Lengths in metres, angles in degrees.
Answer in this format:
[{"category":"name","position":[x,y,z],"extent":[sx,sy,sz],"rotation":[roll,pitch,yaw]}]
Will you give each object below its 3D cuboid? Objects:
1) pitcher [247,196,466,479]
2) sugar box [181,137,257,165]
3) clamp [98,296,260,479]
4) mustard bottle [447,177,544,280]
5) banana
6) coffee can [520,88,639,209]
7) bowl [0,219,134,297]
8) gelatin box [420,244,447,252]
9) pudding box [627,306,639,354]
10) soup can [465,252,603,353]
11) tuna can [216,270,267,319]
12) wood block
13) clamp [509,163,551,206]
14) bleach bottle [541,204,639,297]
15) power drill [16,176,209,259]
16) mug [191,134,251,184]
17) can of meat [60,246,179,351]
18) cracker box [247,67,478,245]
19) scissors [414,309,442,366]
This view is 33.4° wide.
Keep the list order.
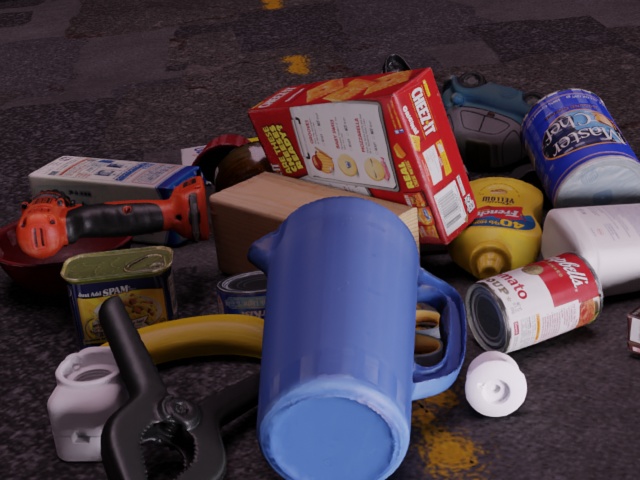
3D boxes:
[{"category":"pitcher","position":[0.025,0.080,0.838],"extent":[0.149,0.145,0.242],"rotation":[-25,27,17]},{"category":"sugar box","position":[-0.092,-0.102,1.396],"extent":[0.176,0.048,0.093],"rotation":[-7,23,-7]},{"category":"clamp","position":[-0.101,0.137,0.808],"extent":[0.164,0.036,0.210],"rotation":[18,36,-14]},{"category":"mustard bottle","position":[0.180,-0.006,1.098],"extent":[0.096,0.058,0.191],"rotation":[5,25,10]},{"category":"banana","position":[-0.117,0.094,0.954],"extent":[0.198,0.037,0.069],"rotation":[-5,21,1]},{"category":"coffee can","position":[0.286,-0.086,1.161],"extent":[0.102,0.103,0.140],"rotation":[-7,39,-3]},{"category":"bowl","position":[-0.271,0.017,1.145],"extent":[0.162,0.055,0.162],"rotation":[-5,23,2]},{"category":"gelatin box","position":[0.103,-0.015,1.172],"extent":[0.073,0.030,0.089],"rotation":[-4,24,7]},{"category":"pudding box","position":[0.327,0.071,0.909],"extent":[0.090,0.039,0.113],"rotation":[16,31,40]},{"category":"soup can","position":[0.188,0.056,0.941],"extent":[0.102,0.068,0.069],"rotation":[-16,25,-22]},{"category":"tuna can","position":[-0.056,0.054,1.021],"extent":[0.086,0.034,0.086],"rotation":[-6,12,1]},{"category":"wood block","position":[-0.008,0.002,1.080],"extent":[0.206,0.091,0.090],"rotation":[17,32,41]},{"category":"clamp","position":[0.293,-0.073,1.256],"extent":[0.171,0.039,0.120],"rotation":[-27,29,-29]},{"category":"bleach bottle","position":[0.350,0.003,1.036],"extent":[0.250,0.068,0.102],"rotation":[-5,35,-10]},{"category":"power drill","position":[-0.208,-0.026,1.082],"extent":[0.187,0.057,0.184],"rotation":[-7,14,-7]},{"category":"mug","position":[-0.119,-0.074,1.303],"extent":[0.117,0.093,0.081],"rotation":[-38,15,11]},{"category":"can of meat","position":[-0.182,0.058,0.995],"extent":[0.102,0.084,0.057],"rotation":[-6,23,-3]},{"category":"cracker box","position":[0.043,-0.082,1.100],"extent":[0.214,0.164,0.072],"rotation":[2,31,47]},{"category":"scissors","position":[0.032,0.079,0.985],"extent":[0.202,0.016,0.096],"rotation":[11,28,34]}]
